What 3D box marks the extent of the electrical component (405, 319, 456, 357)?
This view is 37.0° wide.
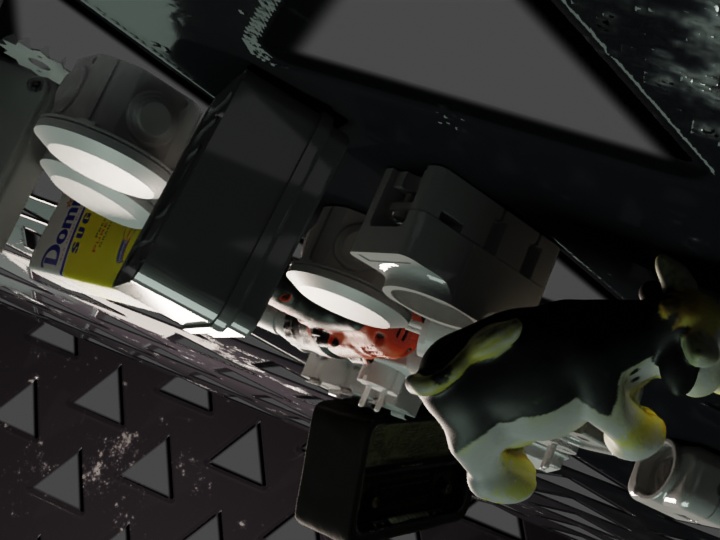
[{"bbox_3d":[0.063,0.048,0.739,0.074,0.052,0.138,19,167,19],"label":"electrical component"}]

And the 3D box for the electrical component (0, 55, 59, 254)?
[{"bbox_3d":[-0.245,-0.079,0.637,0.109,0.108,0.056,23,170,1],"label":"electrical component"}]

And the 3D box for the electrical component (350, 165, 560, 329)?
[{"bbox_3d":[0.047,-0.005,0.537,0.089,0.055,0.050,31,166,-31],"label":"electrical component"}]

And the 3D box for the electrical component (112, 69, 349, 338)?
[{"bbox_3d":[-0.061,-0.028,0.506,0.057,0.113,0.078,30,166,-17],"label":"electrical component"}]

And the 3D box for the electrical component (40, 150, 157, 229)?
[{"bbox_3d":[-0.147,-0.062,0.652,0.080,0.051,0.080,25,166,7],"label":"electrical component"}]

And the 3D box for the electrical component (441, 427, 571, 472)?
[{"bbox_3d":[0.134,0.132,0.958,0.113,0.057,0.078,22,168,5],"label":"electrical component"}]

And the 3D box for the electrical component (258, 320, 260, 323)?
[{"bbox_3d":[-0.084,-0.013,0.648,0.062,0.096,0.061,31,170,-33],"label":"electrical component"}]

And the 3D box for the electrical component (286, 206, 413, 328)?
[{"bbox_3d":[0.000,0.000,0.656,0.080,0.051,0.080,22,167,5],"label":"electrical component"}]

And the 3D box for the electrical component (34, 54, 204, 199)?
[{"bbox_3d":[-0.127,-0.074,0.572,0.080,0.051,0.080,22,168,5],"label":"electrical component"}]

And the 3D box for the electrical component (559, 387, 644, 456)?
[{"bbox_3d":[0.137,0.076,0.707,0.095,0.059,0.054,30,166,-27],"label":"electrical component"}]

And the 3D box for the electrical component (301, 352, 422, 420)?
[{"bbox_3d":[0.007,0.093,1.005,0.121,0.063,0.079,12,164,41],"label":"electrical component"}]

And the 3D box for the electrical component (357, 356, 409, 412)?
[{"bbox_3d":[0.021,0.082,0.907,0.083,0.075,0.047,11,162,45],"label":"electrical component"}]

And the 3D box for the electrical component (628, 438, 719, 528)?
[{"bbox_3d":[0.273,0.178,0.907,0.059,0.053,0.095,26,167,-13],"label":"electrical component"}]

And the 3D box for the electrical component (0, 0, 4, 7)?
[{"bbox_3d":[-0.230,-0.111,0.542,0.057,0.078,0.113,26,168,-26],"label":"electrical component"}]

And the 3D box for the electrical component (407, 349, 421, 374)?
[{"bbox_3d":[0.082,0.073,0.835,0.081,0.043,0.043,13,164,38],"label":"electrical component"}]

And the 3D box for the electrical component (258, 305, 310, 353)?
[{"bbox_3d":[-0.067,0.045,0.995,0.065,0.044,0.044,21,169,32],"label":"electrical component"}]

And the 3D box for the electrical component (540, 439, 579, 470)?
[{"bbox_3d":[0.151,0.114,0.805,0.047,0.075,0.083,22,168,8],"label":"electrical component"}]
